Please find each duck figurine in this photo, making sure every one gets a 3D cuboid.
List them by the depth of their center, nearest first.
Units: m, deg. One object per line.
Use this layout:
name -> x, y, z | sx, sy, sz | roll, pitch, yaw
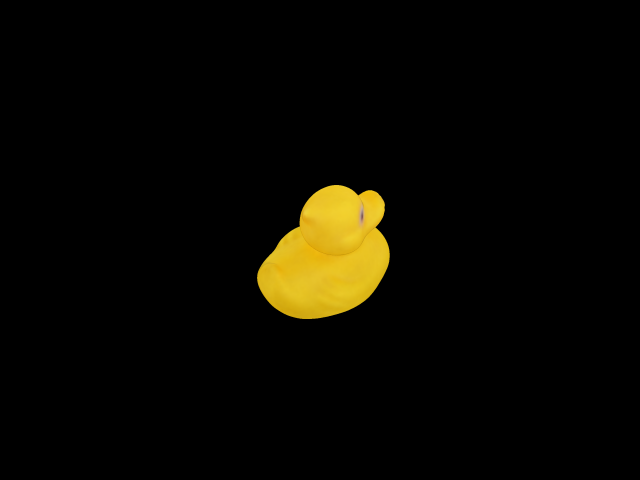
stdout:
duck figurine -> 0.004, 0.001, 0.400 | 0.105, 0.086, 0.077 | -27, 57, -19
